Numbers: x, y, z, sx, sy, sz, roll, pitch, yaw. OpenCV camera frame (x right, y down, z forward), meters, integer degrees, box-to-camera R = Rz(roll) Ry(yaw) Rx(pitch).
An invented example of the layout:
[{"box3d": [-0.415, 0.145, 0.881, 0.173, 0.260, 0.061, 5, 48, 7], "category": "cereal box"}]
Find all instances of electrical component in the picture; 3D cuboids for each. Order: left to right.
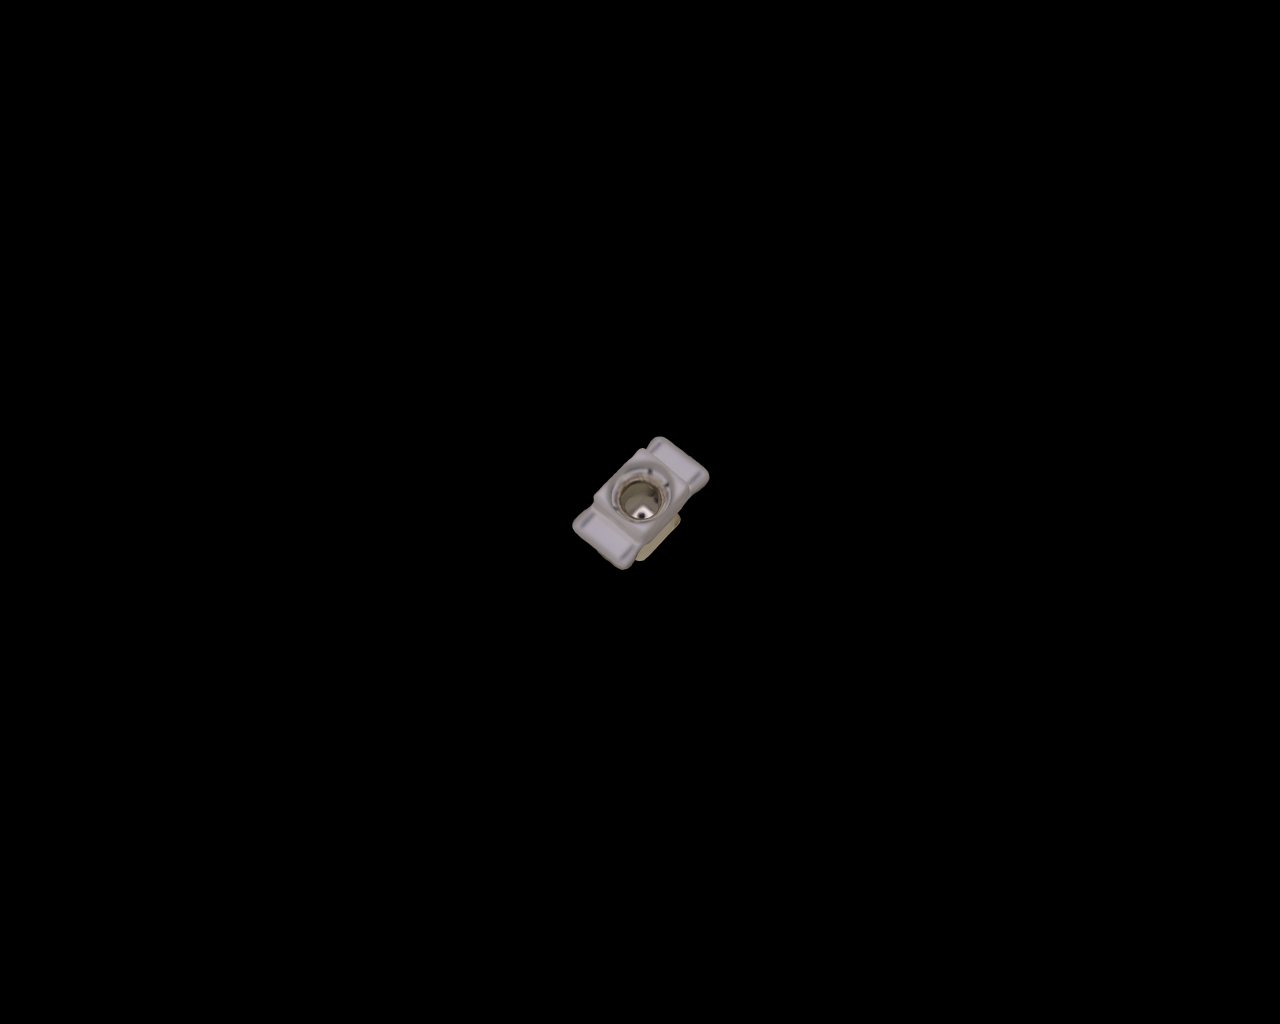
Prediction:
[{"box3d": [0.001, -0.003, 0.650, 0.042, 0.081, 0.063, 41, -15, 14], "category": "electrical component"}]
